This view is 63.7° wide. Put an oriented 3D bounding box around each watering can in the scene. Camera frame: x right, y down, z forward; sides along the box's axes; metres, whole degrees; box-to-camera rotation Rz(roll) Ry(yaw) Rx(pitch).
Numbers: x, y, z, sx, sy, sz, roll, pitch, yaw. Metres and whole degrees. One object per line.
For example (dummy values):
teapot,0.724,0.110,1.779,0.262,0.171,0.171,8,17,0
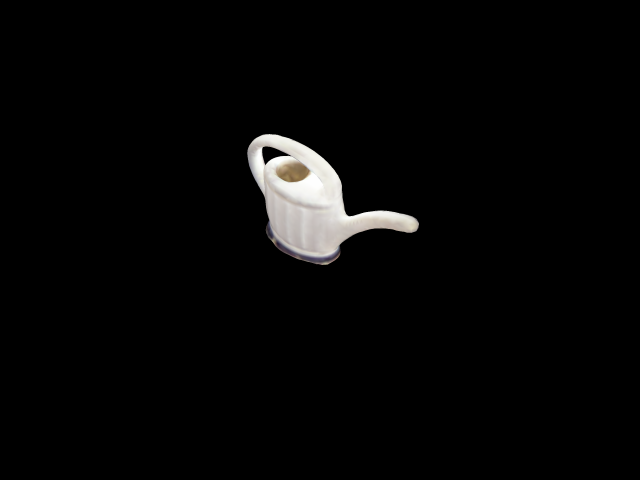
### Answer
watering can,0.003,-0.043,0.850,0.351,0.219,0.105,35,55,28
